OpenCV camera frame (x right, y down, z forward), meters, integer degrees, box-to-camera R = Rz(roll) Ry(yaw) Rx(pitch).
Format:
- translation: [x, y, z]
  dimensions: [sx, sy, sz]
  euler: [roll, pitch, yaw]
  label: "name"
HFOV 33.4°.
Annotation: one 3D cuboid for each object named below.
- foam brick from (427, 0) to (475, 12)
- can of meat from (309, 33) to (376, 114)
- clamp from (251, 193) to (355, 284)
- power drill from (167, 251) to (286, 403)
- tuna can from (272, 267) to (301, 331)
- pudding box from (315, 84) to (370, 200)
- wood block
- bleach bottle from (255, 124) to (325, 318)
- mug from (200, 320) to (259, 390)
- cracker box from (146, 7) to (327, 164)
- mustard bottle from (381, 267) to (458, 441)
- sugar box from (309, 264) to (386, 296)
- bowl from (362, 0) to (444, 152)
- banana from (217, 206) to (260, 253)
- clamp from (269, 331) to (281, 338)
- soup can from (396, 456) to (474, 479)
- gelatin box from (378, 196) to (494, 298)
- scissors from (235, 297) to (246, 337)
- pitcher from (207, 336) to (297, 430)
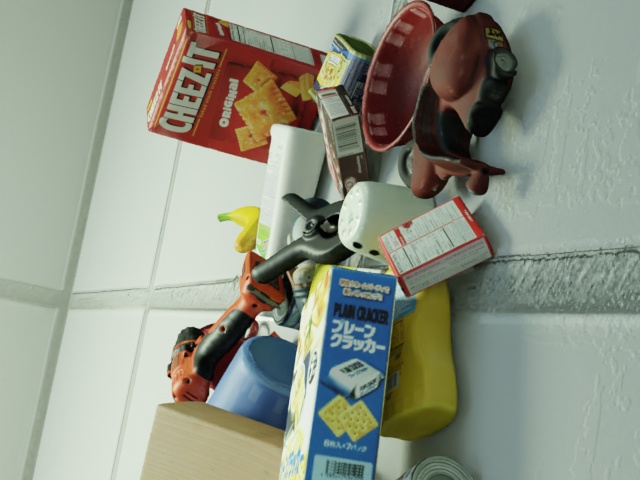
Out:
- translation: [0.138, -0.285, 1.095]
  dimensions: [0.053, 0.051, 0.078]
  euler: [134, 144, -53]
  label: "foam brick"
- translation: [0.035, -0.197, 1.299]
  dimensions: [0.084, 0.057, 0.102]
  euler: [-66, 24, 20]
  label: "can of meat"
- translation: [-0.008, 0.001, 1.207]
  dimensions: [0.172, 0.039, 0.120]
  euler: [4, 68, 51]
  label: "clamp"
- translation: [-0.121, 0.107, 1.336]
  dimensions: [0.188, 0.057, 0.184]
  euler: [-53, 18, 12]
  label: "power drill"
- translation: [-0.030, 0.069, 1.330]
  dimensions: [0.086, 0.033, 0.086]
  euler: [-165, 90, -72]
  label: "tuna can"
- translation: [0.027, -0.110, 1.229]
  dimensions: [0.090, 0.039, 0.113]
  euler: [-114, 13, -57]
  label: "pudding box"
- translation: [-0.074, 0.241, 1.115]
  dimensions: [0.206, 0.090, 0.091]
  euler: [13, 90, 28]
  label: "wood block"
- translation: [-0.050, -0.024, 1.407]
  dimensions: [0.103, 0.068, 0.251]
  euler: [-150, 72, -73]
  label: "bleach bottle"
- translation: [-0.122, 0.157, 1.460]
  dimensions: [0.117, 0.093, 0.082]
  euler: [-52, 24, -10]
  label: "mug"
- translation: [-0.108, -0.199, 1.442]
  dimensions: [0.072, 0.213, 0.164]
  euler: [-105, 34, -53]
  label: "cracker box"
- translation: [0.086, 0.084, 0.998]
  dimensions: [0.096, 0.058, 0.191]
  euler: [130, 147, -53]
  label: "mustard bottle"
- translation: [0.035, 0.076, 1.151]
  dimensions: [0.176, 0.048, 0.093]
  euler: [179, 105, -70]
  label: "sugar box"
- translation: [0.102, -0.164, 1.109]
  dimensions: [0.162, 0.055, 0.162]
  euler: [-167, 90, -69]
  label: "bowl"
- translation: [-0.099, -0.017, 1.513]
  dimensions: [0.037, 0.069, 0.198]
  euler: [65, 174, -16]
  label: "banana"
- translation: [-0.108, 0.204, 1.381]
  dimensions: [0.036, 0.164, 0.210]
  euler: [44, 101, 20]
  label: "clamp"
- translation: [0.083, 0.233, 0.904]
  dimensions: [0.102, 0.068, 0.068]
  euler: [127, 148, -49]
  label: "soup can"
- translation: [0.104, 0.006, 0.972]
  dimensions: [0.089, 0.030, 0.073]
  euler: [-27, 33, 3]
  label: "gelatin box"
- translation: [-0.100, 0.092, 1.506]
  dimensions: [0.202, 0.016, 0.096]
  euler: [125, 152, -53]
  label: "scissors"
- translation: [-0.090, 0.241, 1.259]
  dimensions: [0.149, 0.144, 0.243]
  euler: [46, 121, 33]
  label: "pitcher"
